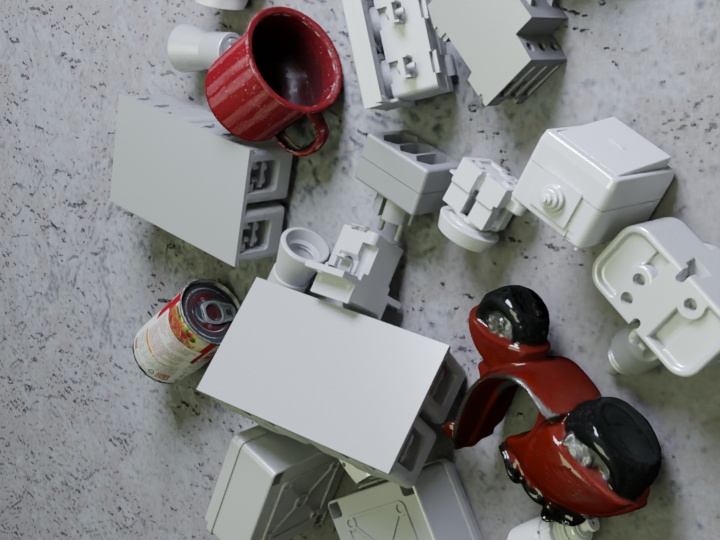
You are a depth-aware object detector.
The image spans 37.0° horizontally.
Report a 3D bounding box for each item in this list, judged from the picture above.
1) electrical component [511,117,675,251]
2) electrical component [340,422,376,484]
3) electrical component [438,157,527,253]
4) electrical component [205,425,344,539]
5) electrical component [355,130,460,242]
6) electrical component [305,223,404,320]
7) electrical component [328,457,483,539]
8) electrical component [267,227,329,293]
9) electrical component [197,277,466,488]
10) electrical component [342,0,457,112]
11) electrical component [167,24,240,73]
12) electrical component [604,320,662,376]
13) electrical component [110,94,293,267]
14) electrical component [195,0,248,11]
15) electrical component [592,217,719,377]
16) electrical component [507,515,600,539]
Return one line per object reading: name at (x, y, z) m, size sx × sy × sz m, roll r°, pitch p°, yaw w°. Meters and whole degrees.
electrical component at (0.149, -0.058, 0.692) m, size 0.062 × 0.096 × 0.061 m, roll 43°, pitch 125°, yaw 29°
electrical component at (0.015, 0.127, 0.894) m, size 0.079 × 0.043 × 0.077 m, roll -34°, pitch 71°, yaw 32°
electrical component at (0.088, -0.047, 0.788) m, size 0.066 × 0.048 × 0.055 m, roll 42°, pitch 117°, yaw 29°
electrical component at (-0.069, 0.184, 0.940) m, size 0.056 × 0.109 × 0.108 m, roll 38°, pitch 122°, yaw 29°
electrical component at (0.033, -0.060, 0.835) m, size 0.066 × 0.047 × 0.076 m, roll 37°, pitch 122°, yaw 32°
electrical component at (0.000, 0.000, 0.861) m, size 0.042 × 0.081 × 0.063 m, roll 16°, pitch 81°, yaw 40°
electrical component at (0.041, 0.221, 0.880) m, size 0.109 × 0.056 × 0.108 m, roll -29°, pitch 79°, yaw 43°
electrical component at (-0.058, 0.001, 0.939) m, size 0.044 × 0.044 × 0.065 m, roll 49°, pitch 133°, yaw 24°
electrical component at (-0.022, 0.089, 0.861) m, size 0.186 × 0.060 × 0.105 m, roll 18°, pitch 73°, yaw 30°
electrical component at (0.027, -0.186, 0.801) m, size 0.063 × 0.079 × 0.121 m, roll -11°, pitch 91°, yaw 22°
electrical component at (-0.136, -0.198, 0.970) m, size 0.065 × 0.044 × 0.044 m, roll 13°, pitch 107°, yaw 36°
electrical component at (0.185, 0.055, 0.726) m, size 0.035 × 0.035 × 0.061 m, roll 60°, pitch 152°, yaw 16°
electrical component at (-0.147, -0.088, 0.989) m, size 0.186 × 0.060 × 0.105 m, roll 26°, pitch 115°, yaw 37°
electrical component at (-0.105, -0.262, 0.924) m, size 0.079 × 0.043 × 0.077 m, roll 26°, pitch 115°, yaw 37°
electrical component at (0.203, 0.015, 0.682) m, size 0.095 × 0.059 × 0.053 m, roll 53°, pitch 129°, yaw 22°
electrical component at (0.143, 0.198, 0.790) m, size 0.078 × 0.040 × 0.040 m, roll -39°, pitch 72°, yaw 41°
